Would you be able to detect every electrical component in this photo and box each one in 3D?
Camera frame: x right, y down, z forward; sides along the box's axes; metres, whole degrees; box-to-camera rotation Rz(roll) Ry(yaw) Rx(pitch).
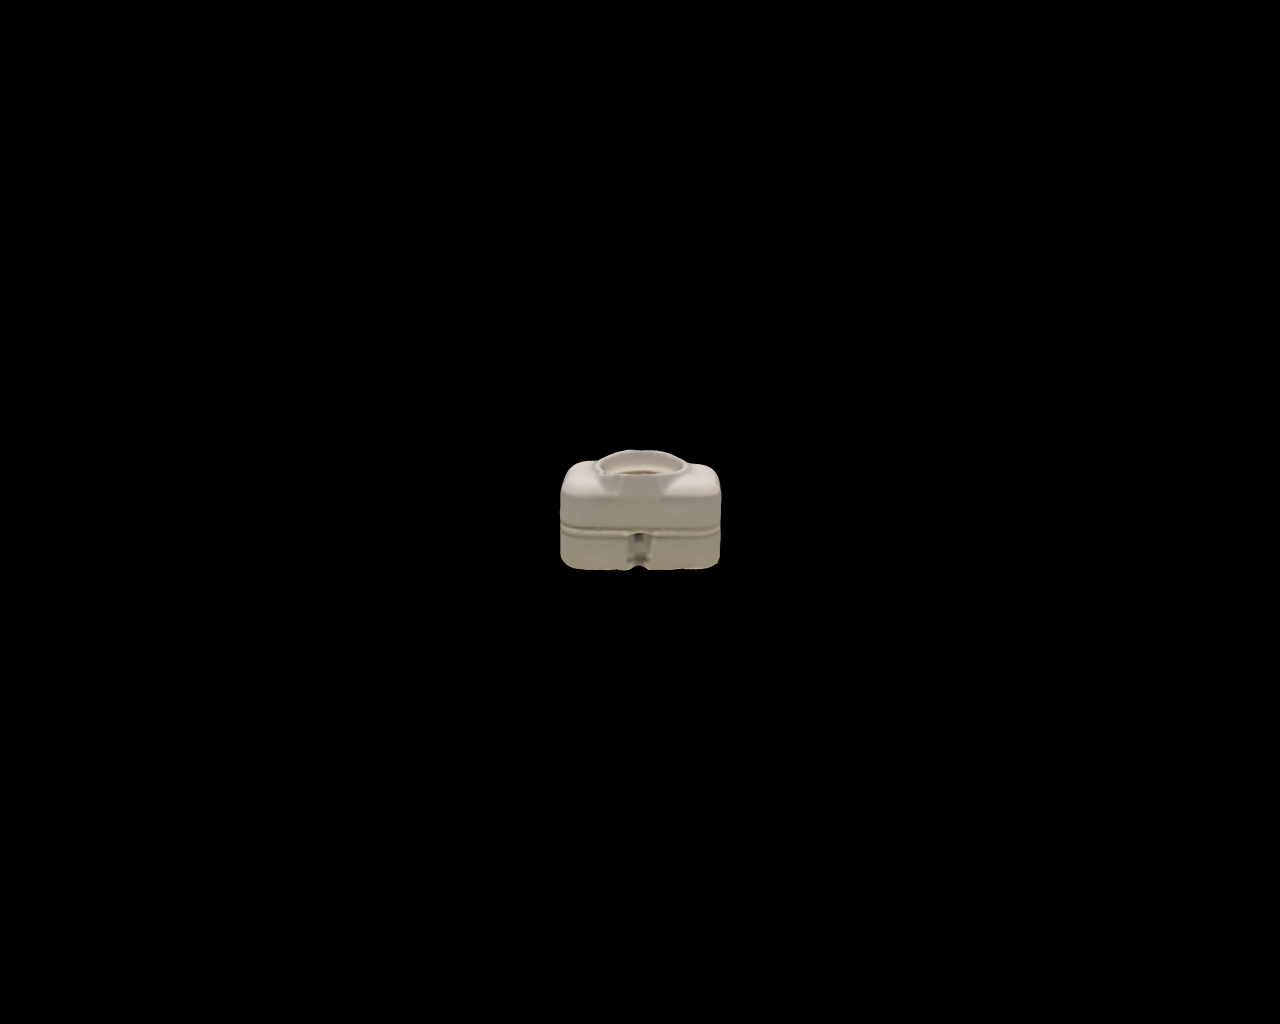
[{"bbox_3d":[0.001,-0.003,0.650,0.095,0.059,0.054,1,20,2],"label":"electrical component"}]
